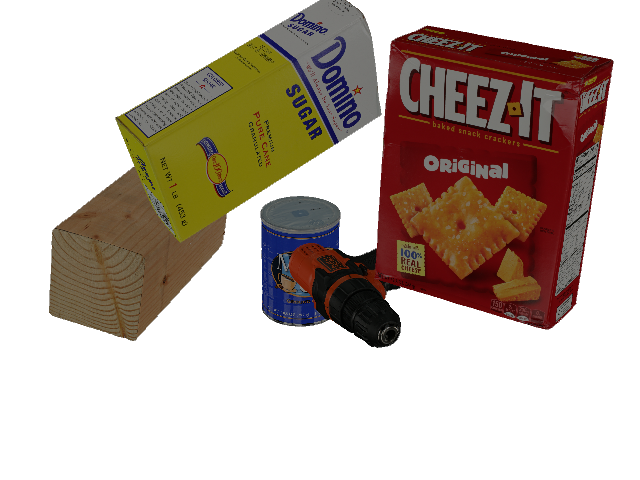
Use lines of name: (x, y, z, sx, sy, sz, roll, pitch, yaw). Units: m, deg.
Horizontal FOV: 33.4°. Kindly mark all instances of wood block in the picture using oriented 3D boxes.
wood block: (-0.166, -0.002, 1.019, 0.090, 0.091, 0.205, 16, 28, 11)

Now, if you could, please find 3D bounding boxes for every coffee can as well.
coffee can: (-0.026, 0.026, 1.391, 0.103, 0.140, 0.103, 1, 26, 0)

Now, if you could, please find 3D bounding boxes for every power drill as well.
power drill: (0.083, 0.037, 1.061, 0.187, 0.057, 0.185, -12, 28, -23)

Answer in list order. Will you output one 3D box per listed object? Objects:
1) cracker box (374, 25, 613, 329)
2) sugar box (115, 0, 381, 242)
cracker box: (0.133, -0.051, 0.864, 0.164, 0.214, 0.072, 17, 29, 29)
sugar box: (-0.041, -0.083, 0.715, 0.176, 0.093, 0.048, -32, 51, -16)
